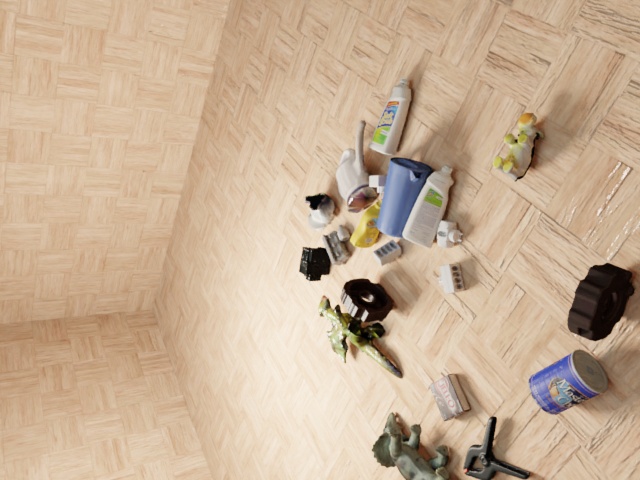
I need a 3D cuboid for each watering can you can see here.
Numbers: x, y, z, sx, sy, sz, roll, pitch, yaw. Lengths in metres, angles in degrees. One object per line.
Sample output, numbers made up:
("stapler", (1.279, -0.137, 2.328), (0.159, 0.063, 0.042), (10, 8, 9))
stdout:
("watering can", (0.129, -0.239, 1.821), (0.340, 0.104, 0.229), (111, 144, -56))

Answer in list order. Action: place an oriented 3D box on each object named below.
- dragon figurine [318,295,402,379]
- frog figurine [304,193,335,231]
("dragon figurine", (0.118, 0.362, 1.861), (0.416, 0.123, 0.237), (57, 145, 21))
("frog figurine", (0.006, -0.103, 2.047), (0.139, 0.124, 0.156), (28, 149, 43))
